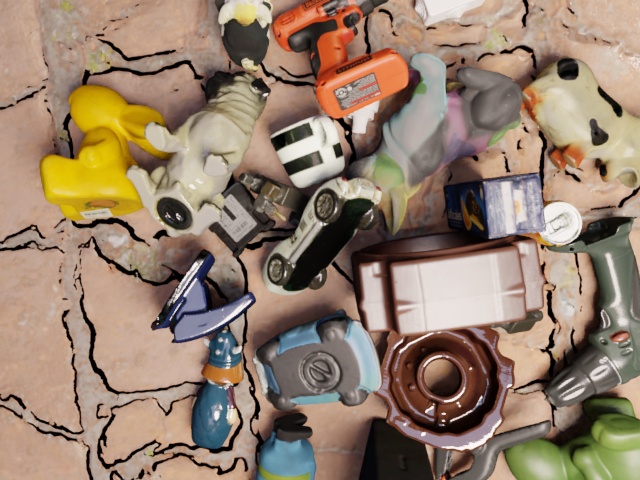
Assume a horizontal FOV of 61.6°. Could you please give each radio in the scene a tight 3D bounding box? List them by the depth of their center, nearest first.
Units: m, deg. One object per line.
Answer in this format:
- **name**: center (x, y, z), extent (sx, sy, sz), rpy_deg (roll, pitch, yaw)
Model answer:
- **radio**: center (0.084, 0.320, 0.633), extent (0.073, 0.229, 0.131), rpy_deg (12, 96, 4)

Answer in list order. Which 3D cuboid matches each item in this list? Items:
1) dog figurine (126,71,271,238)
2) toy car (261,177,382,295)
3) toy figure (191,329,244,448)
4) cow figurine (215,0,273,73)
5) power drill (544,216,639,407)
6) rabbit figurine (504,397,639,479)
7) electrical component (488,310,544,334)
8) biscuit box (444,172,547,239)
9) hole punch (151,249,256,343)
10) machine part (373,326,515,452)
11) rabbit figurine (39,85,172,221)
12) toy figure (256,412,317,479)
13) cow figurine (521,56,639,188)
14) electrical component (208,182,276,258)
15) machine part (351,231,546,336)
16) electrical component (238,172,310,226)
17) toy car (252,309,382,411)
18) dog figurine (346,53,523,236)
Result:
- **dog figurine**: center (-0.135, -0.110, 0.679), extent (0.121, 0.190, 0.172), rpy_deg (36, 129, -7)
- **toy car**: center (-0.001, -0.002, 0.664), extent (0.201, 0.073, 0.056), rpy_deg (-52, 47, 31)
- **toy figure**: center (-0.136, 0.195, 0.718), extent (0.064, 0.058, 0.154), rpy_deg (12, 87, -5)
- **cow figurine**: center (-0.091, -0.265, 0.644), extent (0.068, 0.167, 0.098), rpy_deg (0, 91, -4)
- **power drill**: center (0.366, 0.086, 0.694), extent (0.232, 0.086, 0.207), rpy_deg (-23, 88, 0)
- **rabbit figurine**: center (0.334, 0.291, 0.702), extent (0.170, 0.121, 0.159), rpy_deg (-14, 98, 20)
- **electrical component**: center (0.242, 0.090, 0.693), extent (0.094, 0.063, 0.021), rpy_deg (-4, 128, -30)
- **biscuit box**: center (0.196, -0.041, 0.629), extent (0.059, 0.202, 0.062), rpy_deg (-8, 94, 3)
- **hole punch**: center (-0.143, 0.085, 0.681), extent (0.092, 0.142, 0.116), rpy_deg (37, 81, -5)
- **machine part**: center (0.156, 0.176, 0.686), extent (0.179, 0.056, 0.179), rpy_deg (-3, 74, 9)
- **rabbit figurine**: center (-0.271, -0.124, 0.683), extent (0.162, 0.121, 0.173), rpy_deg (-12, 73, -2)
- **toy figure**: center (-0.051, 0.323, 0.710), extent (0.089, 0.082, 0.180), rpy_deg (5, 97, 11)
- **cow figurine**: center (0.352, -0.148, 0.686), extent (0.127, 0.085, 0.195), rpy_deg (-39, 90, 8)
- **electrical component**: center (-0.121, -0.043, 0.713), extent (0.075, 0.048, 0.119), rpy_deg (-38, 93, 2)
- **machine part**: center (0.140, 0.041, 0.633), extent (0.201, 0.201, 0.087), rpy_deg (-8, 96, 2)
- **electrical component**: center (-0.053, -0.050, 0.691), extent (0.078, 0.102, 0.045), rpy_deg (23, 92, 26)
- **toy car**: center (0.002, 0.152, 0.690), extent (0.162, 0.103, 0.109), rpy_deg (-17, 92, 17)
- **dog figurine**: center (0.139, -0.107, 0.680), extent (0.192, 0.108, 0.219), rpy_deg (15, 97, -2)
